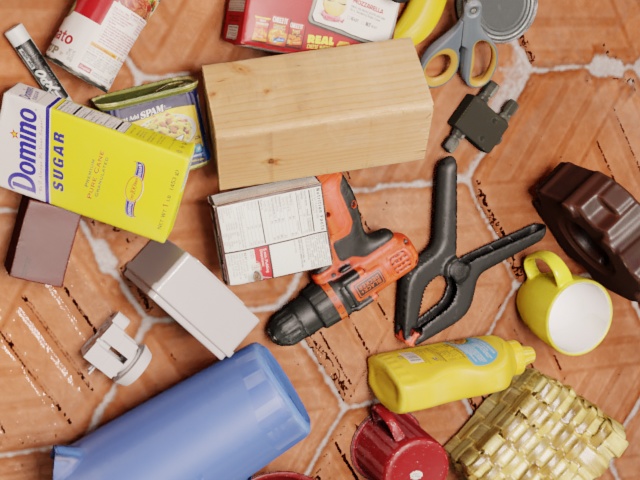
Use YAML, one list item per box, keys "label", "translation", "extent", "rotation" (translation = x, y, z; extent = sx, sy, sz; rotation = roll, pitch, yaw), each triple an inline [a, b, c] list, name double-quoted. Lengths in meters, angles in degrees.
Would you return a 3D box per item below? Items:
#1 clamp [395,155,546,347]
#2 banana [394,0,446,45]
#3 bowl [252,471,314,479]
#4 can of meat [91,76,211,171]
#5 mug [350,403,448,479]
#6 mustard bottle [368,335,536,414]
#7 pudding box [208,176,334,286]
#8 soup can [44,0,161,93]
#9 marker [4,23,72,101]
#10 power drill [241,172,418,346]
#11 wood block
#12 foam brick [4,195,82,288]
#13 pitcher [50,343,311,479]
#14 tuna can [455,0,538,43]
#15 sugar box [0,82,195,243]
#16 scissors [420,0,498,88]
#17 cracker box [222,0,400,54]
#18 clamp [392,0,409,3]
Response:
- label: "clamp"
  translation: [0.143, 0.020, 1.198]
  extent: [0.164, 0.036, 0.210]
  rotation: [40, 86, -24]
- label: "banana"
  translation: [0.106, -0.283, 1.109]
  extent: [0.069, 0.037, 0.198]
  rotation: [8, 99, -26]
- label: "bowl"
  translation: [-0.061, 0.320, 1.177]
  extent: [0.161, 0.055, 0.162]
  rotation: [-5, 105, -21]
- label: "can of meat"
  translation: [-0.161, -0.106, 1.033]
  extent: [0.102, 0.057, 0.084]
  rotation: [-17, 111, -17]
- label: "mug"
  translation: [0.089, 0.237, 1.203]
  extent: [0.093, 0.082, 0.117]
  rotation: [-25, 111, -15]
- label: "mustard bottle"
  translation: [0.157, 0.145, 1.201]
  extent: [0.191, 0.096, 0.058]
  rotation: [-9, 106, -20]
- label: "pudding box"
  translation: [-0.048, -0.009, 1.056]
  extent: [0.113, 0.039, 0.090]
  rotation: [-12, 110, -12]
- label: "soup can"
  translation: [-0.201, -0.196, 0.988]
  extent: [0.068, 0.069, 0.102]
  rotation: [29, 91, -26]
- label: "marker"
  translation: [-0.254, -0.147, 1.004]
  extent: [0.020, 0.020, 0.121]
  rotation: [-36, 113, -11]
- label: "power drill"
  translation: [-0.007, 0.001, 1.123]
  extent: [0.184, 0.057, 0.187]
  rotation: [-34, 115, -9]
- label: "wood block"
  translation: [-0.004, -0.122, 1.033]
  extent: [0.206, 0.090, 0.091]
  rotation: [-9, 149, -8]
- label: "foam brick"
  translation: [-0.265, -0.001, 1.018]
  extent: [0.053, 0.051, 0.078]
  rotation: [15, 96, -23]
- label: "pitcher"
  translation: [-0.130, 0.214, 1.060]
  extent: [0.243, 0.149, 0.145]
  rotation: [-32, 77, 0]
- label: "tuna can"
  translation: [0.190, -0.256, 1.151]
  extent: [0.086, 0.034, 0.086]
  rotation: [-5, 105, -21]
- label: "sugar box"
  translation: [-0.211, -0.071, 0.982]
  extent: [0.176, 0.048, 0.093]
  rotation: [18, 113, -4]
- label: "scissors"
  translation: [0.138, -0.227, 1.097]
  extent: [0.096, 0.016, 0.201]
  rotation: [-19, 140, 2]
- label: "cracker box"
  translation: [0.002, -0.286, 1.047]
  extent: [0.164, 0.072, 0.214]
  rotation: [5, 100, -26]
- label: "clamp"
  translation: [0.123, -0.287, 1.062]
  extent: [0.171, 0.039, 0.120]
  rotation: [1, 109, -47]
